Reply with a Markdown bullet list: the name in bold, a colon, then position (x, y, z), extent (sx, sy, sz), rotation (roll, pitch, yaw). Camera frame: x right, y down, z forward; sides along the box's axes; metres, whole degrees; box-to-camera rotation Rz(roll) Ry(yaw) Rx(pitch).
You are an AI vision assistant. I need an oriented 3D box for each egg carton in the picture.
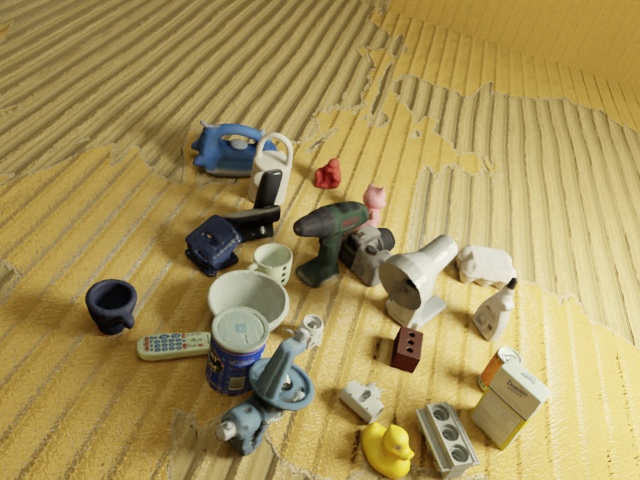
- **egg carton**: position (0.421, 0.070, 1.456), extent (0.150, 0.069, 0.107), rotation (9, 41, -8)

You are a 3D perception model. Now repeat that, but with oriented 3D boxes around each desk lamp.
- **desk lamp**: position (0.213, 0.093, 1.250), extent (0.117, 0.213, 0.204), rotation (40, 46, 26)

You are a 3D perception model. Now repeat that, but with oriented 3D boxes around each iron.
- **iron**: position (-0.215, -0.258, 1.560), extent (0.259, 0.141, 0.118), rotation (0, 43, -19)

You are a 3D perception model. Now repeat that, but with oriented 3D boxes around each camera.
- **camera**: position (0.131, 0.020, 1.393), extent (0.137, 0.101, 0.142), rotation (-22, 53, -36)

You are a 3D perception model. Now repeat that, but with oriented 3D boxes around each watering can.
- **watering can**: position (-0.123, -0.183, 1.465), extent (0.101, 0.194, 0.172), rotation (5, 42, -13)

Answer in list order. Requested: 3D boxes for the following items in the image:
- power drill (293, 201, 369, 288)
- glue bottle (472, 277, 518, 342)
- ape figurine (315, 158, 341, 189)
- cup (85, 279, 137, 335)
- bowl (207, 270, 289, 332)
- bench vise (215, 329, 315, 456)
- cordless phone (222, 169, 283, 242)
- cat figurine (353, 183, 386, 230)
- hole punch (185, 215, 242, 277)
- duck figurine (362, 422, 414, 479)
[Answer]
- **power drill**: position (0.012, 0.005, 1.287), extent (0.075, 0.208, 0.230), rotation (39, 45, 25)
- **glue bottle**: position (0.402, 0.147, 1.282), extent (0.037, 0.173, 0.078), rotation (-7, 45, -24)
- **ape figurine**: position (0.030, -0.189, 1.601), extent (0.077, 0.092, 0.076), rotation (37, 45, 23)
- **cup**: position (-0.387, 0.144, 1.086), extent (0.092, 0.095, 0.117), rotation (-27, 56, -39)
- **bowl**: position (-0.151, 0.144, 1.180), extent (0.167, 0.075, 0.167), rotation (9, 41, -8)
- **bench vise**: position (-0.077, 0.258, 0.963), extent (0.121, 0.220, 0.208), rotation (24, 41, 10)
- **cordless phone**: position (-0.160, -0.092, 1.357), extent (0.148, 0.185, 0.094), rotation (-17, 50, -32)
- **cat figurine**: position (0.139, -0.087, 1.502), extent (0.067, 0.118, 0.128), rotation (16, 40, 0)
- **hole punch**: position (-0.240, 0.011, 1.287), extent (0.108, 0.091, 0.101), rotation (39, 45, 25)
- **duck figurine**: position (0.125, 0.360, 1.017), extent (0.078, 0.086, 0.104), rotation (-21, 52, -35)
